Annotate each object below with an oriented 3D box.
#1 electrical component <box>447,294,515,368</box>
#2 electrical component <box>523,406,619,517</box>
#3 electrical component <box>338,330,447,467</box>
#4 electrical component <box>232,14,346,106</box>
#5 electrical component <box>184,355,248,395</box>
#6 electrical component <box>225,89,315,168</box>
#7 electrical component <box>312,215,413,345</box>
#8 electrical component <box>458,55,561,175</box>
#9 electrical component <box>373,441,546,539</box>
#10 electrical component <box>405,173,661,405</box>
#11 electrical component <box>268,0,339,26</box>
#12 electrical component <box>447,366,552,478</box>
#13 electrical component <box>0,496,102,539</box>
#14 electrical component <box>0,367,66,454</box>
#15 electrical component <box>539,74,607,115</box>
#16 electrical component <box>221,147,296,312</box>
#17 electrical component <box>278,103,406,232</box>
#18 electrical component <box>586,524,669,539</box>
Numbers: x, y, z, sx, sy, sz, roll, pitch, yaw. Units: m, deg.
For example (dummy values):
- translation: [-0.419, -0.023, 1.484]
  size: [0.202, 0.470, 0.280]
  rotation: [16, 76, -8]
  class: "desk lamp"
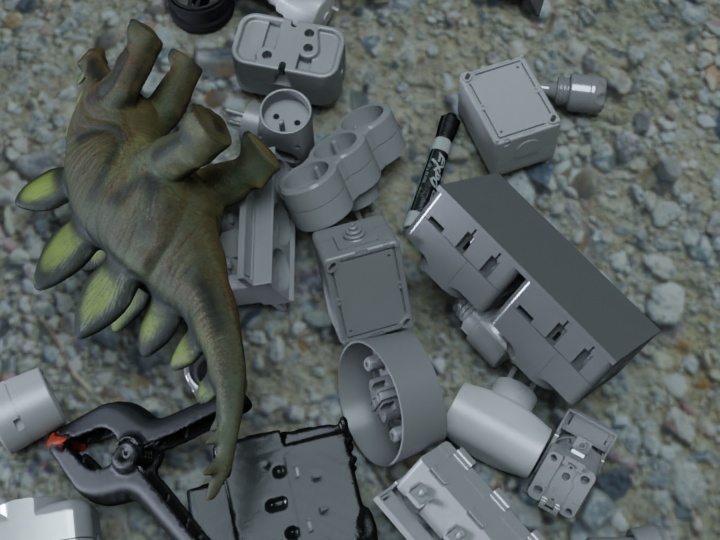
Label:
- translation: [0.102, 0.044, 0.876]
  size: [0.040, 0.040, 0.078]
  rotation: [-38, 72, -15]
  class: "electrical component"
- translation: [0.157, 0.150, 0.812]
  size: [0.042, 0.064, 0.081]
  rotation: [28, 112, 12]
  class: "electrical component"
- translation: [0.025, 0.097, 0.825]
  size: [0.064, 0.099, 0.099]
  rotation: [-16, 68, -14]
  class: "electrical component"
- translation: [-0.062, -0.184, 0.959]
  size: [0.095, 0.059, 0.053]
  rotation: [11, 68, 4]
  class: "electrical component"
- translation: [-0.113, 0.085, 0.849]
  size: [0.045, 0.055, 0.045]
  rotation: [0, 67, 0]
  class: "electrical component"
- translation: [-0.078, -0.122, 0.924]
  size: [0.079, 0.077, 0.043]
  rotation: [17, 69, 7]
  class: "electrical component"
- translation: [0.000, 0.000, 0.861]
  size: [0.062, 0.096, 0.061]
  rotation: [-15, 31, -6]
  class: "electrical component"
- translation: [0.126, -0.137, 0.944]
  size: [0.062, 0.061, 0.096]
  rotation: [-19, 62, -8]
  class: "electrical component"
- translation: [0.079, 0.192, 0.795]
  size: [0.121, 0.063, 0.079]
  rotation: [47, 34, 17]
  class: "electrical component"
- translation: [0.133, 0.013, 0.847]
  size: [0.186, 0.060, 0.105]
  rotation: [47, 30, 16]
  class: "electrical component"
- translation: [-0.060, -0.249, 0.996]
  size: [0.078, 0.040, 0.040]
  rotation: [30, 70, 12]
  class: "electrical component"
- translation: [0.114, 0.111, 0.846]
  size: [0.077, 0.043, 0.079]
  rotation: [28, 62, 10]
  class: "electrical component"
- translation: [-0.243, 0.204, 0.800]
  size: [0.095, 0.053, 0.059]
  rotation: [-10, 68, -4]
  class: "electrical component"
- translation: [-0.262, 0.108, 0.840]
  size: [0.047, 0.055, 0.055]
  rotation: [-26, 70, -14]
  class: "electrical component"
- translation: [0.188, -0.159, 0.964]
  size: [0.061, 0.035, 0.035]
  rotation: [8, 68, 6]
  class: "electrical component"
- translation: [-0.091, -0.033, 0.893]
  size: [0.063, 0.079, 0.121]
  rotation: [-9, 66, 20]
  class: "electrical component"
- translation: [-0.007, -0.075, 0.912]
  size: [0.052, 0.073, 0.138]
  rotation: [3, 40, 40]
  class: "electrical component"
- translation: [0.202, 0.216, 0.802]
  size: [0.055, 0.045, 0.045]
  rotation: [-11, 68, -5]
  class: "electrical component"
